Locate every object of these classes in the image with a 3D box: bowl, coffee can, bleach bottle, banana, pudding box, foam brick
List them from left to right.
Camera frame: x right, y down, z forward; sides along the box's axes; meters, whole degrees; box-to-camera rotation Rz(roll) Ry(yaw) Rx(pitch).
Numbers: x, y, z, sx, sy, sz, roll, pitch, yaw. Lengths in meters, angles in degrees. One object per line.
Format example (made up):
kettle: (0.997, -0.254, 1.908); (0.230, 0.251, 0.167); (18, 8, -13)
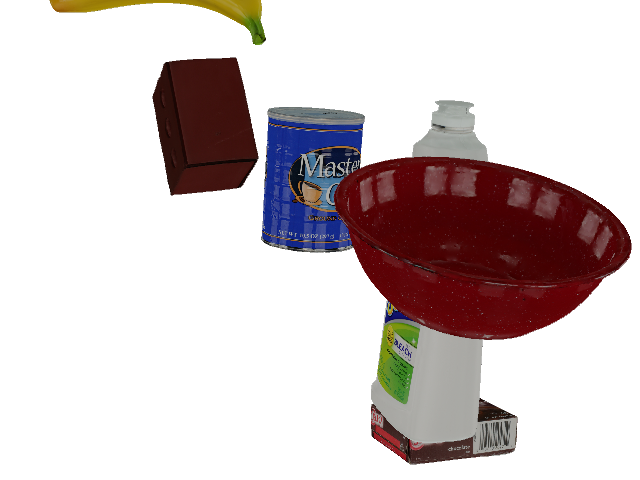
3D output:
banana: (-0.130, -0.210, 0.899); (0.198, 0.069, 0.037); (11, -41, 16)
foam brick: (-0.079, -0.077, 0.720); (0.051, 0.078, 0.053); (-7, -17, -20)
coffee can: (-0.009, -0.067, 1.136); (0.103, 0.140, 0.103); (4, 12, -1)
bleach bottle: (0.088, 0.020, 0.807); (0.068, 0.251, 0.103); (-2, 16, -18)
pudding box: (0.115, 0.176, 1.005); (0.113, 0.039, 0.090); (-1, 7, -20)
bowl: (0.084, 0.009, 0.590); (0.162, 0.055, 0.162); (6, 25, -3)
